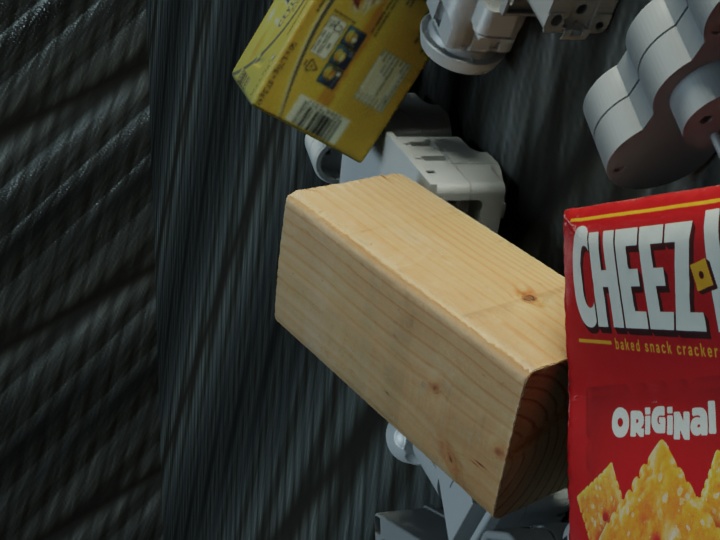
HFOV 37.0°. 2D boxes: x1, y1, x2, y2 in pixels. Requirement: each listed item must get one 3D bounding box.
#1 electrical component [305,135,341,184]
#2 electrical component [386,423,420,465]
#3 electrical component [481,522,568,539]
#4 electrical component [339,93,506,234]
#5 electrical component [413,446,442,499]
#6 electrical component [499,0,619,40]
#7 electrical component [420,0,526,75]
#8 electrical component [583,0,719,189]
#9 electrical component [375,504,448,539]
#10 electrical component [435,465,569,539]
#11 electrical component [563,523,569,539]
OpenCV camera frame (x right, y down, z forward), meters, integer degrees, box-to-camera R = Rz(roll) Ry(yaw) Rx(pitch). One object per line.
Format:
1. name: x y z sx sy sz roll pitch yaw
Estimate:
1. electrical component: -0.018 -0.153 0.962 0.073 0.052 0.138 -111 26 -46
2. electrical component: 0.040 0.126 0.821 0.062 0.043 0.043 157 110 -73
3. electrical component: 0.106 0.188 0.587 0.054 0.059 0.095 148 119 -70
4. electrical component: 0.041 -0.049 0.770 0.186 0.060 0.105 -121 33 -58
5. electrical component: 0.061 0.124 0.754 0.081 0.043 0.043 -125 37 -61
6. electrical component: 0.110 -0.160 0.568 0.081 0.042 0.063 107 151 -48
7. electrical component: 0.070 -0.159 0.669 0.057 0.058 0.078 110 152 -45
8. electrical component: 0.145 -0.075 0.443 0.138 0.052 0.073 114 149 -54
9. electrical component: 0.053 0.233 0.769 0.109 0.056 0.108 176 92 -73
10. electrical component: 0.080 0.120 0.661 0.061 0.061 0.096 107 155 -47
11. electrical component: 0.127 0.134 0.549 0.046 0.040 0.040 107 155 -59
